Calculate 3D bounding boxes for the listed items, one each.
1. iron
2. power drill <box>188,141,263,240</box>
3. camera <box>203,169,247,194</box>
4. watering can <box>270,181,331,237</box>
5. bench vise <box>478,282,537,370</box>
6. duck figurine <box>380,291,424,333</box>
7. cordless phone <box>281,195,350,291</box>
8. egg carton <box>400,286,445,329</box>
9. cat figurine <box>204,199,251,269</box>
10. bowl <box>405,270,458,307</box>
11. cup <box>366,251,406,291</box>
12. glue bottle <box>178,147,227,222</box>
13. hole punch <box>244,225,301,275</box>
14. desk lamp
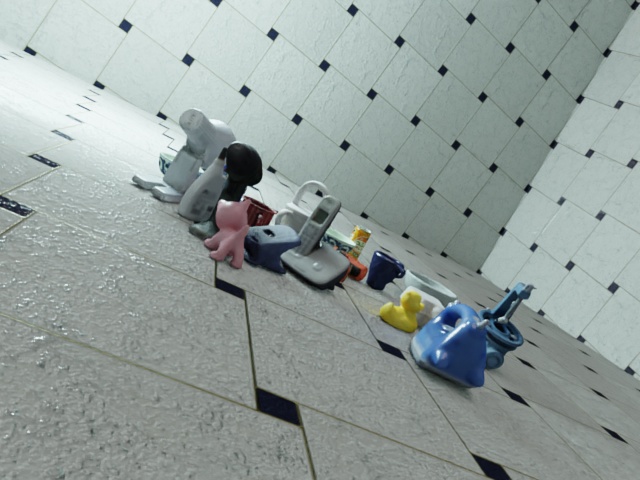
[{"bbox_3d":[0.257,0.181,1.116,0.119,0.141,0.258,27,8,-7],"label":"iron"},{"bbox_3d":[-0.179,-0.097,1.149,0.075,0.208,0.230,28,8,1],"label":"power drill"},{"bbox_3d":[-0.271,-0.158,1.589,0.143,0.101,0.136,26,9,-13],"label":"camera"},{"bbox_3d":[-0.039,-0.049,1.361,0.100,0.194,0.173,30,9,12],"label":"watering can"},{"bbox_3d":[0.424,0.182,1.379,0.122,0.219,0.207,25,9,-20],"label":"bench vise"},{"bbox_3d":[0.188,0.151,1.266,0.105,0.086,0.077,22,10,-36],"label":"duck figurine"},{"bbox_3d":[0.011,0.004,1.236,0.147,0.185,0.094,33,10,30],"label":"cordless phone"},{"bbox_3d":[0.248,0.170,1.402,0.107,0.069,0.150,27,8,-5],"label":"egg carton"},{"bbox_3d":[-0.164,-0.025,1.079,0.067,0.118,0.127,23,10,-31],"label":"cat figurine"},{"bbox_3d":[0.308,0.156,1.655,0.167,0.075,0.167,28,8,-4],"label":"bowl"},{"bbox_3d":[0.174,0.094,1.533,0.092,0.095,0.117,21,11,-40],"label":"cup"},{"bbox_3d":[-0.237,-0.121,1.232,0.078,0.173,0.037,19,12,-47],"label":"glue bottle"},{"bbox_3d":[-0.105,0.007,1.172,0.101,0.091,0.108,23,10,-33],"label":"hole punch"},{"bbox_3d":[-0.301,-0.196,1.337,0.117,0.213,0.204,30,9,13],"label":"desk lamp"}]
